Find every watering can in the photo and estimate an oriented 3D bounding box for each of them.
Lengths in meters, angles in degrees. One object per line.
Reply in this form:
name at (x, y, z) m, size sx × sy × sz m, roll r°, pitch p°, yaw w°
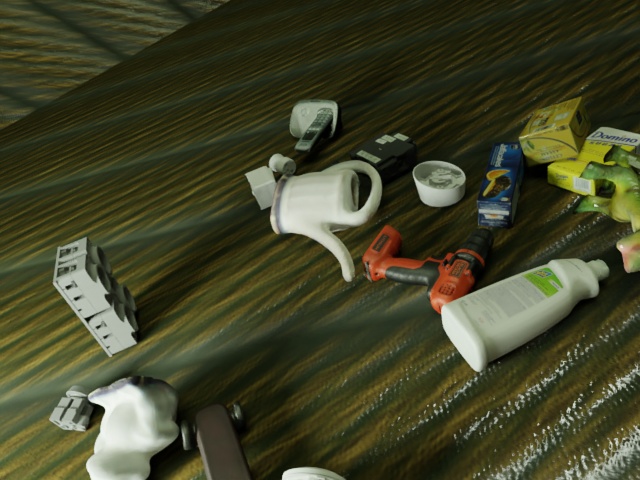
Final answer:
watering can at (0.003, -0.051, 1.007) m, size 0.224 × 0.102 × 0.356 m, roll -4°, pitch 39°, yaw 19°

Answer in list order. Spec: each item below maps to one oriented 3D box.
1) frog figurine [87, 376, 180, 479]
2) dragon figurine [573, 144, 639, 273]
frog figurine at (-0.257, 0.279, 0.716) m, size 0.137 × 0.162 × 0.121 m, roll -18°, pitch -19°, yaw 16°
dragon figurine at (0.556, -0.063, 0.800) m, size 0.415 × 0.119 × 0.246 m, roll -27°, pitch 42°, yaw -29°
